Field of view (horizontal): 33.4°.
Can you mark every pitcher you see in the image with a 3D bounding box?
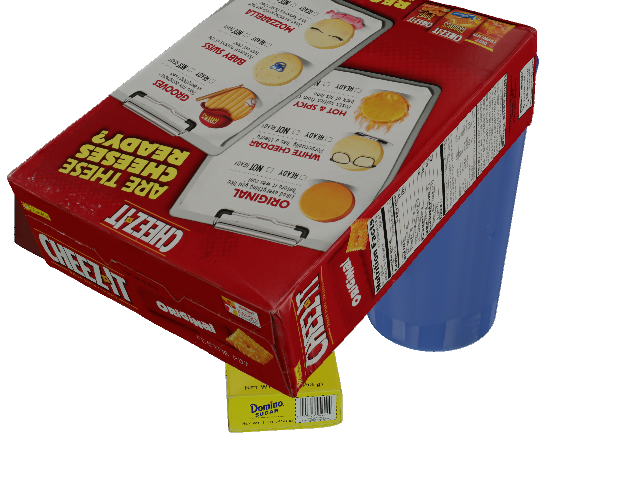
[{"bbox_3d":[0.080,-0.034,0.817,0.149,0.243,0.145,6,34,10],"label":"pitcher"}]

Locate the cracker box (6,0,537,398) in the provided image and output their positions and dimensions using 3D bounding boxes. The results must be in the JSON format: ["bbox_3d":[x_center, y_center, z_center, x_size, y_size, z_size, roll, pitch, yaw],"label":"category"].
[{"bbox_3d":[-0.016,-0.044,0.530,0.164,0.072,0.213,24,55,30],"label":"cracker box"}]

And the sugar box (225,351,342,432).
[{"bbox_3d":[-0.037,0.087,0.916,0.093,0.048,0.176,-2,36,-6],"label":"sugar box"}]

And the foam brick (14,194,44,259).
[{"bbox_3d":[-0.154,-0.022,0.701,0.078,0.053,0.051,-13,26,-41],"label":"foam brick"}]
